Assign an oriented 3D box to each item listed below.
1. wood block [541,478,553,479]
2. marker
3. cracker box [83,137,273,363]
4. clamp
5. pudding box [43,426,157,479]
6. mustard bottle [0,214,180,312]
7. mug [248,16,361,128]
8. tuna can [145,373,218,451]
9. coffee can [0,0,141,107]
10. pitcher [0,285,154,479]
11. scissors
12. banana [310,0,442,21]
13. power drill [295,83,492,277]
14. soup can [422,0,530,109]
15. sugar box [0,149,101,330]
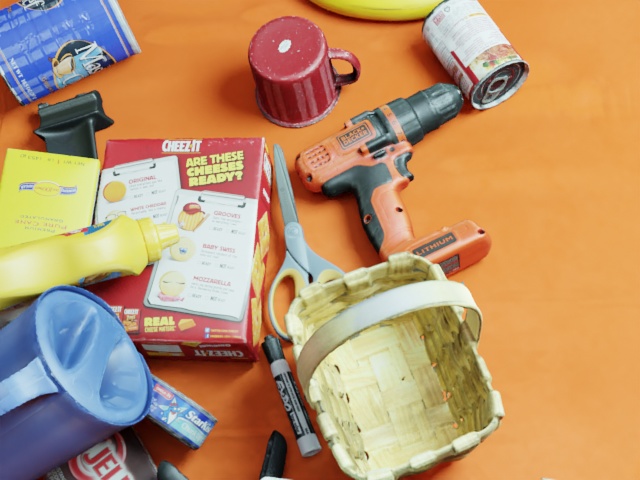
[{"bbox_3d":[0.201,0.307,0.846,0.091,0.090,0.206,10,68,13],"label":"wood block"},{"bbox_3d":[-0.028,0.143,0.991,0.020,0.020,0.121,-22,65,-2],"label":"marker"},{"bbox_3d":[-0.135,0.009,1.038,0.164,0.072,0.213,0,65,8],"label":"cracker box"},{"bbox_3d":[-0.074,0.254,0.925,0.120,0.039,0.171,-6,63,-13],"label":"clamp"},{"bbox_3d":[-0.184,0.232,0.962,0.090,0.039,0.113,-33,66,-8],"label":"pudding box"},{"bbox_3d":[-0.219,0.018,0.949,0.191,0.096,0.058,-15,89,-15],"label":"mustard bottle"},{"bbox_3d":[-0.016,-0.176,1.097,0.117,0.081,0.093,1,66,9],"label":"mug"},{"bbox_3d":[-0.137,0.154,0.965,0.086,0.086,0.033,29,75,19],"label":"tuna can"},{"bbox_3d":[-0.277,-0.219,1.142,0.140,0.103,0.103,-26,65,-4],"label":"coffee can"},{"bbox_3d":[-0.277,0.155,0.915,0.243,0.149,0.145,-35,41,20],"label":"pitcher"},{"bbox_3d":[-0.007,0.001,1.043,0.096,0.016,0.202,3,73,4],"label":"scissors"},{"bbox_3d":[0.065,-0.266,1.154,0.198,0.037,0.069,0,48,7],"label":"banana"},{"bbox_3d":[0.090,-0.052,1.042,0.184,0.057,0.188,-28,63,-1],"label":"power drill"},{"bbox_3d":[0.157,-0.193,1.088,0.068,0.068,0.102,-29,65,-5],"label":"soup can"},{"bbox_3d":[-0.268,0.003,1.024,0.093,0.048,0.176,6,65,-7],"label":"sugar box"}]
